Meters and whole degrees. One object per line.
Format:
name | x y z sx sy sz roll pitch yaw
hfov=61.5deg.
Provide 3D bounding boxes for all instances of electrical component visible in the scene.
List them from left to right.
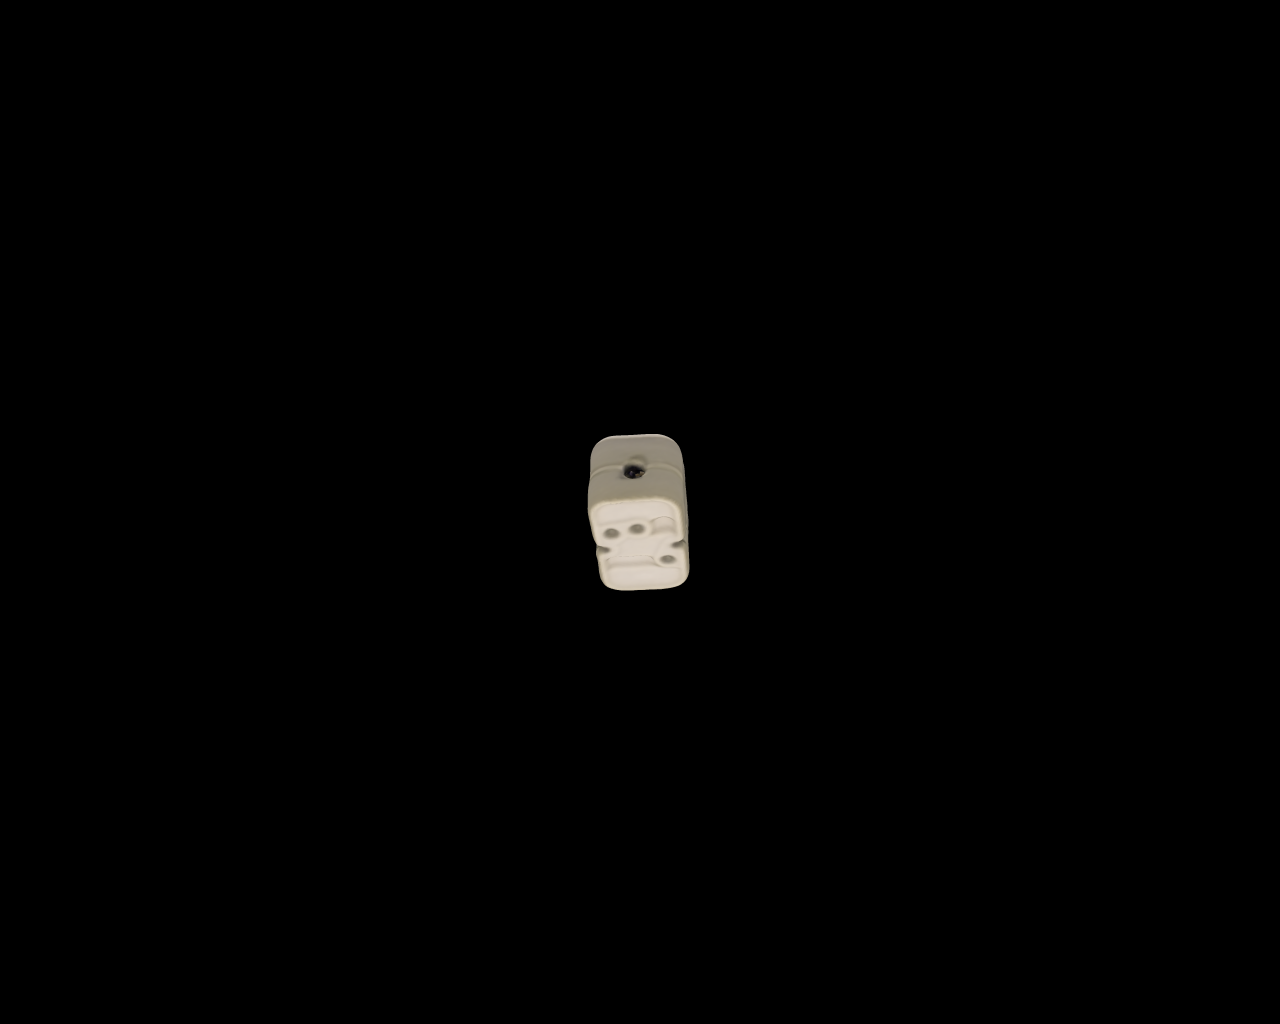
electrical component | 0.001 -0.003 0.650 0.054 0.059 0.095 -3 -37 4
